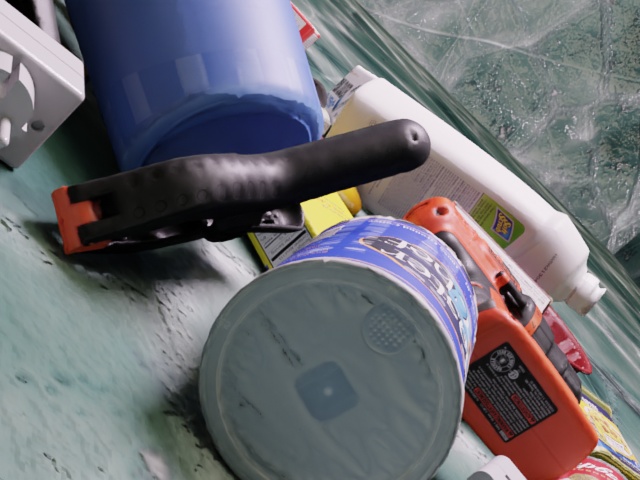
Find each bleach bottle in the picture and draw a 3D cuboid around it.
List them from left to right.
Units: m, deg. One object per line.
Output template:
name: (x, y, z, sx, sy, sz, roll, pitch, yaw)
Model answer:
bleach bottle: (0.116, -0.021, 0.866, 0.251, 0.103, 0.068, 39, 35, 11)

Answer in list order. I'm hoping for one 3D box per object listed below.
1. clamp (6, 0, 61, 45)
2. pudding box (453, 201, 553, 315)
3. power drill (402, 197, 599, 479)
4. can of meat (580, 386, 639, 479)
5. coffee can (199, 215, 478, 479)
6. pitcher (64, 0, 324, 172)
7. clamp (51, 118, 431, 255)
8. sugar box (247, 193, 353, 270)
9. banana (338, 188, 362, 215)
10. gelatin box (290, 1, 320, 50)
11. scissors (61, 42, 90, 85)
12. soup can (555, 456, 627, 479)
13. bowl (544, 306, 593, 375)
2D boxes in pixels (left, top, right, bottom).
clamp: (-0.170, -0.192, 0.497, 0.164, 0.036, 0.210, 34, 52, -43)
pudding box: (0.111, 0.031, 0.834, 0.113, 0.090, 0.039, 43, 59, -9)
power drill: (0.116, 0.071, 0.661, 0.184, 0.057, 0.187, 50, 12, -13)
can of meat: (0.192, 0.155, 0.792, 0.102, 0.057, 0.084, 36, 20, -34)
coffee can: (0.016, 0.048, 0.472, 0.103, 0.103, 0.140, 47, 14, 1)
pitcher: (-0.085, -0.138, 0.598, 0.149, 0.145, 0.243, 38, 30, -62)
clamp: (-0.033, -0.023, 0.484, 0.171, 0.120, 0.039, -12, 75, -47)
sugar box: (-0.004, 0.001, 0.663, 0.093, 0.048, 0.176, 29, 21, -52)
banana: (-0.038, -0.095, 0.842, 0.198, 0.037, 0.069, 48, 16, 4)
gelatin box: (-0.055, -0.203, 1.015, 0.089, 0.073, 0.030, 50, 7, 16)
scissors: (-0.168, -0.101, 0.523, 0.096, 0.016, 0.201, 44, 14, -8)
soup can: (0.142, 0.165, 0.590, 0.068, 0.068, 0.102, 49, 14, 9)
bowl: (0.167, 0.072, 0.948, 0.162, 0.055, 0.162, 43, 14, -14)
